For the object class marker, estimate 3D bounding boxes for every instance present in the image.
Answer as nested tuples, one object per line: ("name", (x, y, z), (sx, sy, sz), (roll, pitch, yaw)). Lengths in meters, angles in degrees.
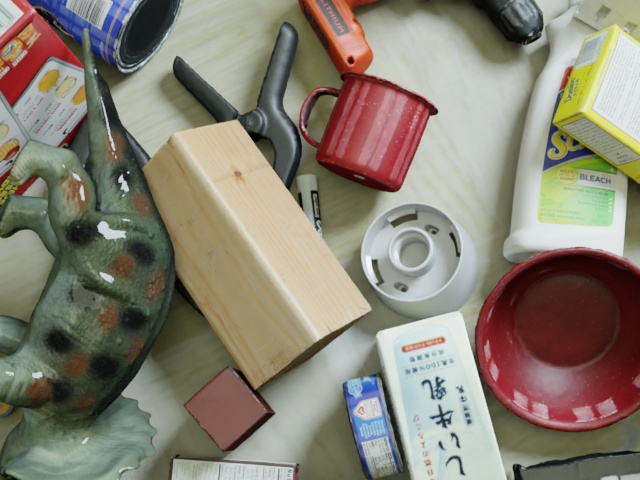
("marker", (-0.006, 0.001, 0.960), (0.020, 0.020, 0.121), (-6, 80, 3))

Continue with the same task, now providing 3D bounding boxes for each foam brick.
("foam brick", (-0.076, 0.145, 0.911), (0.051, 0.078, 0.053), (-40, 80, -5))

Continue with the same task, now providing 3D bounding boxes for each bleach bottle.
("bleach bottle", (0.220, -0.104, 0.939), (0.102, 0.068, 0.251), (6, 79, -2))

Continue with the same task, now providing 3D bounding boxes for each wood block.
("wood block", (-0.063, 0.009, 0.909), (0.090, 0.090, 0.206), (-41, 79, 34))

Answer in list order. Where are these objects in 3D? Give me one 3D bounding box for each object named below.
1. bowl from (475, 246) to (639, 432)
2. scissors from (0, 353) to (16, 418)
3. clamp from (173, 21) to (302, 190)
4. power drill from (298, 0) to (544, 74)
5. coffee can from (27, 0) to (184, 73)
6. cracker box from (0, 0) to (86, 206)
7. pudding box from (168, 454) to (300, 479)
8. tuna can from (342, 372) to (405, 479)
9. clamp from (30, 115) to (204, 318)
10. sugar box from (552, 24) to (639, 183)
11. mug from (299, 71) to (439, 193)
("bowl", (0.210, 0.077, 0.896), (0.162, 0.055, 0.162), (2, 106, 6))
("scissors", (-0.335, 0.093, 0.971), (0.202, 0.016, 0.096), (19, 93, 17))
("clamp", (-0.053, -0.113, 0.971), (0.120, 0.039, 0.171), (-25, 84, 15))
("power drill", (0.087, -0.221, 0.974), (0.187, 0.057, 0.184), (-31, 75, -4))
("coffee can", (-0.209, -0.232, 0.975), (0.140, 0.103, 0.103), (33, 84, 9))
("cracker box", (-0.282, -0.115, 0.903), (0.072, 0.213, 0.164), (43, 85, 12))
("pudding box", (-0.076, 0.233, 0.916), (0.113, 0.039, 0.090), (4, 79, 3))
("tuna can", (0.045, 0.156, 0.896), (0.034, 0.086, 0.086), (-15, 79, 3))
("clamp", (-0.179, -0.017, 0.968), (0.164, 0.036, 0.210), (0, 83, 4))
("sugar box", (0.286, -0.094, 0.900), (0.176, 0.048, 0.093), (32, 70, -20))
("mug", (0.036, -0.097, 0.941), (0.117, 0.093, 0.081), (21, 87, 13))
